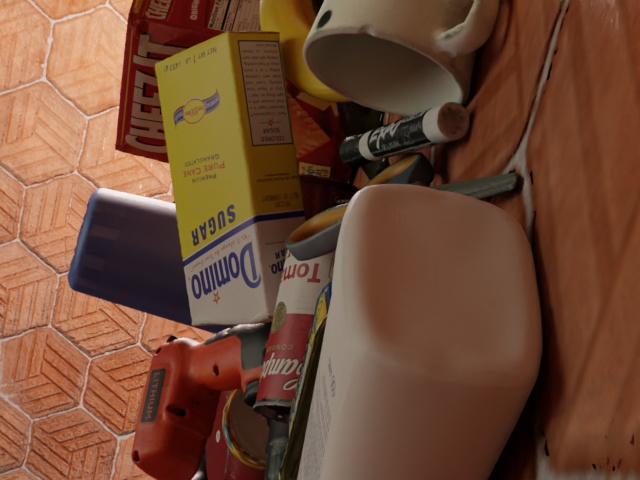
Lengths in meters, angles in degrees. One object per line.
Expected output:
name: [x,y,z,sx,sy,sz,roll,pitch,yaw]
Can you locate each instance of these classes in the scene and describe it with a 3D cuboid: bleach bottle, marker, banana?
bleach bottle: [0.016,0.107,0.418,0.102,0.068,0.251,-84,6,-53]
marker: [0.041,-0.054,0.569,0.121,0.020,0.020,172,111,-67]
banana: [-0.006,-0.130,0.667,0.198,0.037,0.070,-114,35,-48]

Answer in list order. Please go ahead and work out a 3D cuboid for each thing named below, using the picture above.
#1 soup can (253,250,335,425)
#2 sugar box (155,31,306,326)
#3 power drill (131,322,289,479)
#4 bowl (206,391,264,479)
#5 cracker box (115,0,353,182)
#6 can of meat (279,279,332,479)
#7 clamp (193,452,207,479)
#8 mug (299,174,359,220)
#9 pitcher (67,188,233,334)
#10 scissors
soup can: [0.005,0.053,0.606,0.068,0.068,0.102,118,164,-71]
sugar box: [-0.055,-0.035,0.675,0.094,0.048,0.176,-10,86,52]
power drill: [-0.050,0.109,0.722,0.188,0.057,0.184,-27,41,40]
bowl: [-0.062,0.172,0.914,0.162,0.055,0.162,-175,90,-73]
cracker box: [-0.062,-0.126,0.922,0.164,0.213,0.072,109,172,-50]
can of meat: [0.017,0.072,0.511,0.084,0.057,0.102,-97,20,-80]
clamp: [-0.107,0.247,1.073,0.036,0.164,0.210,-21,36,35]
mug: [-0.005,0.001,0.798,0.117,0.093,0.081,-8,71,45]
pitcher: [-0.127,0.020,1.102,0.149,0.242,0.145,-144,69,-78]
scissors: [0.051,-0.027,0.511,0.096,0.016,0.202,-40,11,-32]
